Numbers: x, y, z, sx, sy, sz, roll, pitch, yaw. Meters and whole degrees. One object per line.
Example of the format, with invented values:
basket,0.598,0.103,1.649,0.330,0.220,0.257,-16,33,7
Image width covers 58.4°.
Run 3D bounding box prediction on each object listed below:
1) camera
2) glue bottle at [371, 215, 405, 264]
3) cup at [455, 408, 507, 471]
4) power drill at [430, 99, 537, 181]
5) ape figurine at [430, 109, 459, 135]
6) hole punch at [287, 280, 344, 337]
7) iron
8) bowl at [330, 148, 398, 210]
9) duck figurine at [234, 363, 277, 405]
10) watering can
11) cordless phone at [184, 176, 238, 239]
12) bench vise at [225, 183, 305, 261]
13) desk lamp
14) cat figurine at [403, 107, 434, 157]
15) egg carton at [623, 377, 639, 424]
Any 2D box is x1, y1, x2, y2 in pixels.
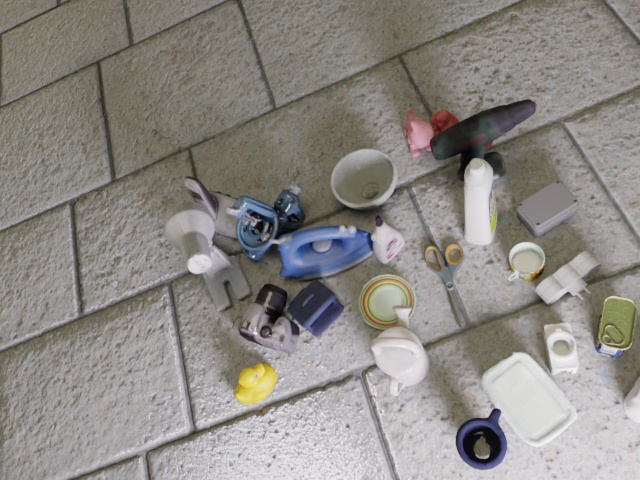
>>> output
camera,-0.116,0.174,1.317,0.142,0.101,0.137,15,71,24
glue bottle,0.144,-0.010,1.280,0.037,0.173,0.078,36,80,29
cup,0.312,0.377,1.084,0.091,0.095,0.118,24,74,26
power drill,0.366,-0.215,1.286,0.229,0.209,0.075,-17,61,9
ape figurine,0.304,-0.289,1.410,0.076,0.092,0.078,-13,62,12
hole punch,-0.018,0.150,1.302,0.109,0.091,0.100,-47,60,-7
iron,0.012,0.005,1.334,0.258,0.142,0.118,-14,62,11
bowl,0.114,-0.138,1.408,0.167,0.075,0.167,-7,63,15
duck figurine,-0.154,0.314,1.270,0.104,0.086,0.077,-42,60,-5
watering can,0.156,0.219,1.153,0.101,0.194,0.172,-18,61,9
cordless phone,-0.259,-0.088,1.441,0.147,0.185,0.094,16,71,24
bench vise,-0.140,-0.070,1.374,0.121,0.220,0.207,20,73,25
desk lamp,-0.272,0.036,1.369,0.118,0.214,0.203,-31,60,2
cat figurine,0.240,-0.269,1.406,0.067,0.118,0.127,-20,61,8
egg carton,0.631,0.283,1.041,0.107,0.069,0.150,33,79,28
